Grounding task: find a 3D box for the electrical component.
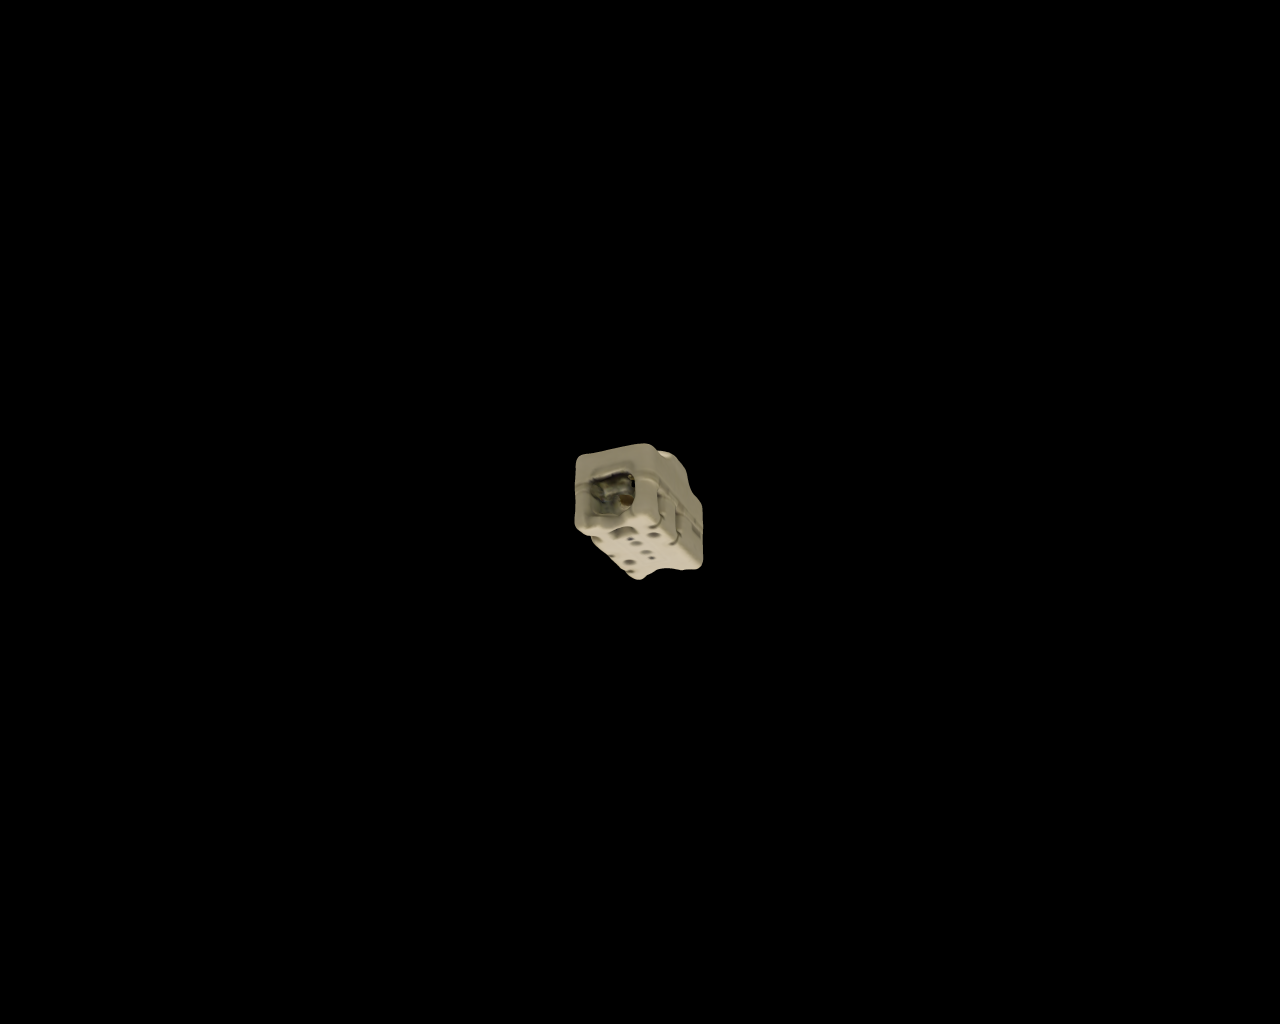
[{"bbox_3d":[0.001,-0.003,0.650,0.050,0.056,0.089,-11,-29,21],"label":"electrical component"}]
